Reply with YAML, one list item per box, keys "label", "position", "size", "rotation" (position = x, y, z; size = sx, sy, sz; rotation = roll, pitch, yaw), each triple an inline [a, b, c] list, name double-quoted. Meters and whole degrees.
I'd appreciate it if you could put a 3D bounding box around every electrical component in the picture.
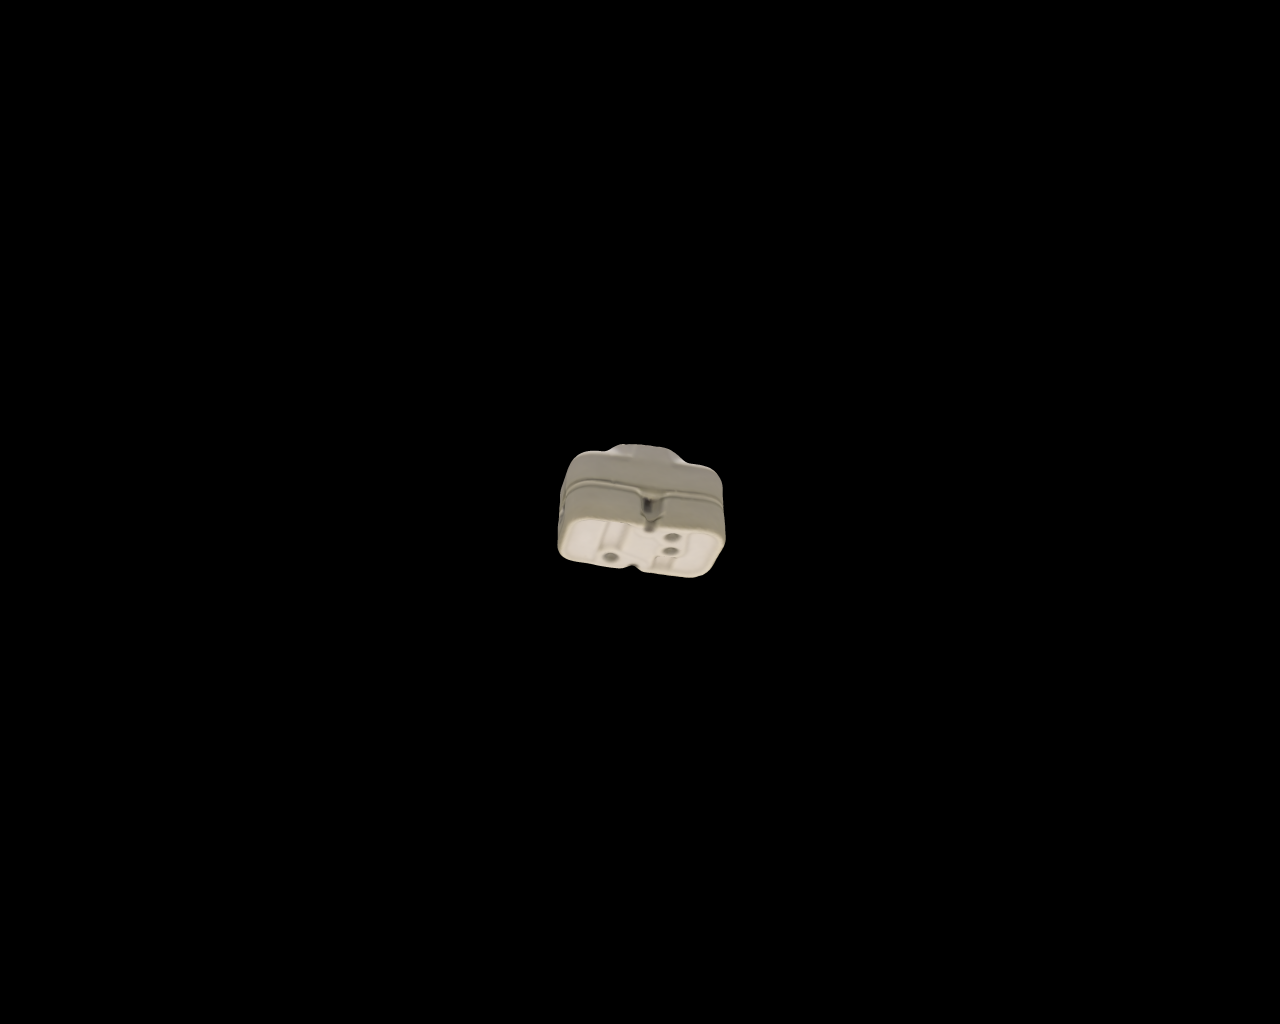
- label: "electrical component"
  position: [0.001, -0.003, 0.650]
  size: [0.095, 0.059, 0.053]
  rotation: [8, -36, -11]
